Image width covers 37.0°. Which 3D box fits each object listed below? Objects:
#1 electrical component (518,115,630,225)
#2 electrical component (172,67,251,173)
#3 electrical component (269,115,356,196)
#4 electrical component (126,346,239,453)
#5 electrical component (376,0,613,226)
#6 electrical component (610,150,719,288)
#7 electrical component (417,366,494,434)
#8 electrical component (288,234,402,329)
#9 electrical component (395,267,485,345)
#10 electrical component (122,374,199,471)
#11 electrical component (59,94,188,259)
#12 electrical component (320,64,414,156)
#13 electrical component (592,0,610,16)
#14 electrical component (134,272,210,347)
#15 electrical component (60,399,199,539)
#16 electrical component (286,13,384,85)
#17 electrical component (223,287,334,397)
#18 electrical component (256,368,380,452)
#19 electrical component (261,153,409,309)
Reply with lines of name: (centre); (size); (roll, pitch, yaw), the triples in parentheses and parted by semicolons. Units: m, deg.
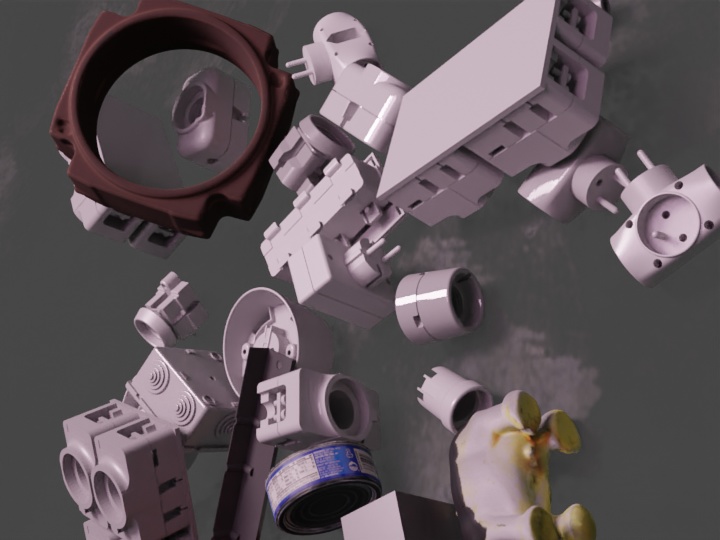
electrical component: (0.162, -0.067, 0.760); (0.077, 0.043, 0.079); (-56, 43, 11)
electrical component: (-0.153, -0.156, 1.105); (0.054, 0.059, 0.095); (-18, 61, 40)
electrical component: (-0.041, -0.102, 0.970); (0.057, 0.058, 0.078); (-52, 44, 20)
electrical component: (-0.141, 0.112, 0.940); (0.100, 0.100, 0.048); (43, 107, 30)
electrical component: (0.099, -0.116, 0.793); (0.186, 0.060, 0.105); (-31, 36, 50)
electrical component: (0.198, -0.042, 0.704); (0.077, 0.044, 0.079); (-41, 66, 25)
electrical component: (0.069, 0.095, 0.788); (0.046, 0.040, 0.040); (30, 95, 53)
electrical component: (0.000, 0.000, 0.865); (0.076, 0.083, 0.047); (-39, 49, 27)
electrical component: (0.062, 0.026, 0.813); (0.047, 0.055, 0.055); (-14, 64, 38)
electrical component: (-0.193, 0.148, 1.009); (0.099, 0.064, 0.099); (-20, 60, 39)
electrical component: (-0.254, -0.104, 1.150); (0.060, 0.105, 0.186); (-45, 46, 22)
electrical component: (0.017, -0.139, 0.930); (0.095, 0.054, 0.059); (39, 102, 47)
electrical component: (0.158, -0.193, 0.819); (0.062, 0.048, 0.048); (-10, 66, 35)
electrical component: (-0.185, 0.045, 1.044); (0.048, 0.066, 0.055); (9, 46, 47)
electrical component: (-0.193, 0.217, 0.915); (0.105, 0.060, 0.186); (11, 114, 47)
electrical component: (-0.028, -0.193, 0.988); (0.079, 0.043, 0.077); (-18, 49, -10)
electrical component: (-0.072, 0.071, 0.920); (0.099, 0.064, 0.099); (-20, 60, 39)
electrical component: (-0.029, 0.113, 0.840); (0.056, 0.089, 0.050); (-22, 58, 38)
electrical component: (-0.024, -0.038, 0.920); (0.121, 0.063, 0.078); (-45, 47, 23)
